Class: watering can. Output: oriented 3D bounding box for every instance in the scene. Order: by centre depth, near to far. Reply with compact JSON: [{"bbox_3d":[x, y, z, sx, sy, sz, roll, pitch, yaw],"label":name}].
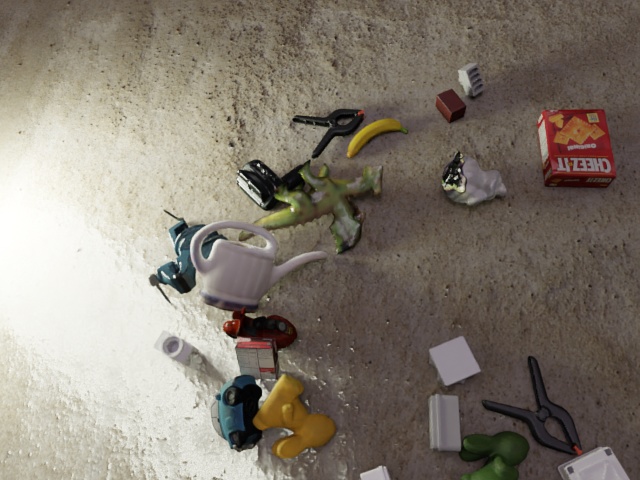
[{"bbox_3d":[-0.159,0.080,1.281,0.346,0.105,0.224,16,94,-22],"label":"watering can"}]

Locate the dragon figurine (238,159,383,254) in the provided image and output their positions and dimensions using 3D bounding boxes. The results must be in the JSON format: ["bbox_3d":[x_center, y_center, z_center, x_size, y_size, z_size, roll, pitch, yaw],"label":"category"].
[{"bbox_3d":[0.004,-0.069,1.370,0.412,0.121,0.245,-45,76,-6],"label":"dragon figurine"}]

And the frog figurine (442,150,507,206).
[{"bbox_3d":[0.412,-0.156,1.379,0.159,0.120,0.140,12,51,-28],"label":"frog figurine"}]
